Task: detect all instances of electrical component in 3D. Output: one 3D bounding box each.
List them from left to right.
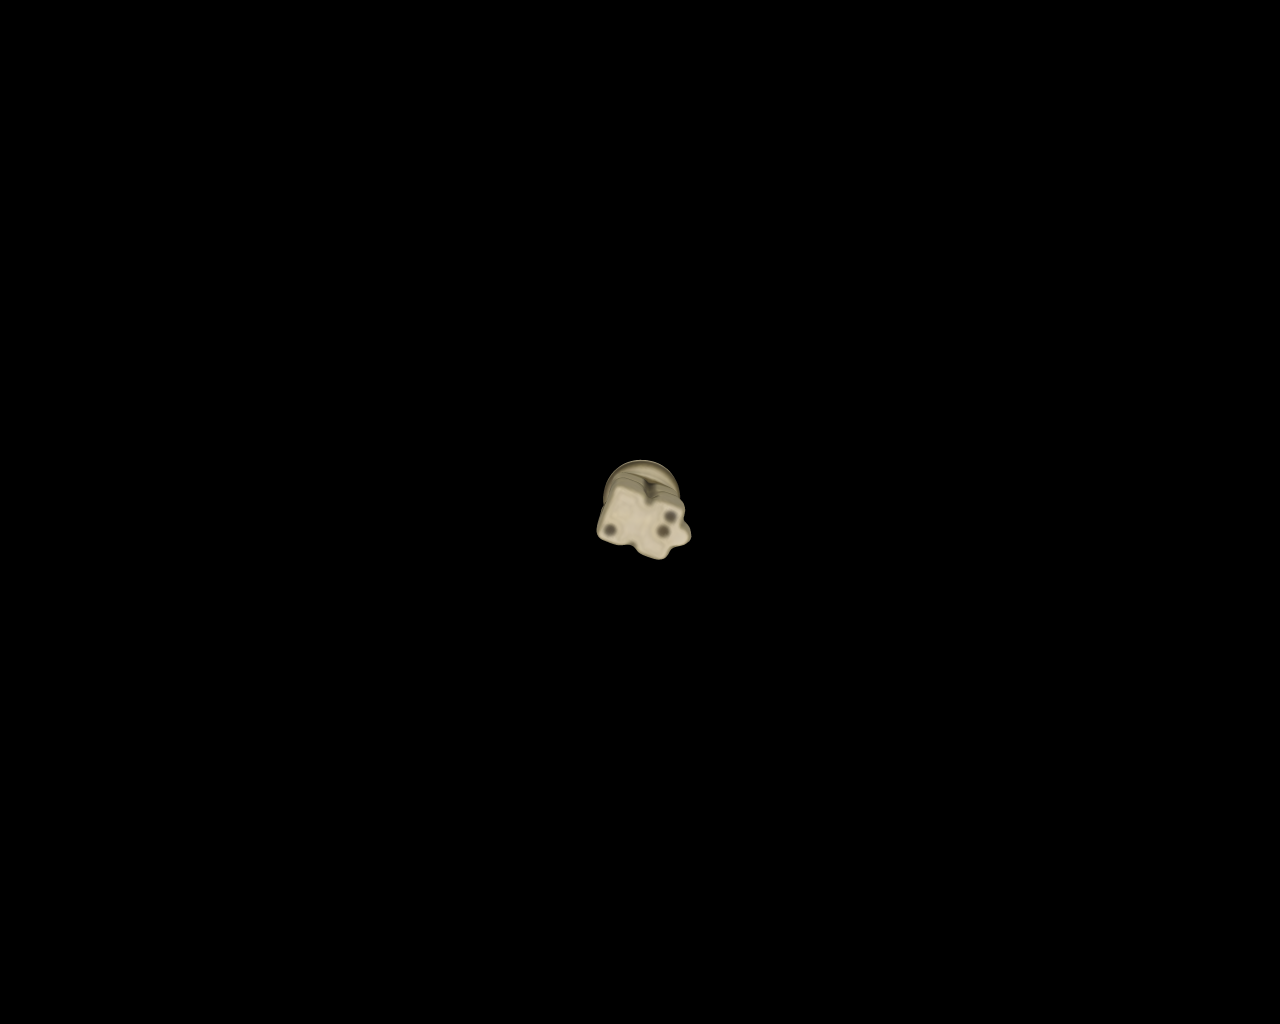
[{"bbox_3d":[0.001,-0.003,0.650,0.066,0.048,0.055,21,18,-7],"label":"electrical component"}]
